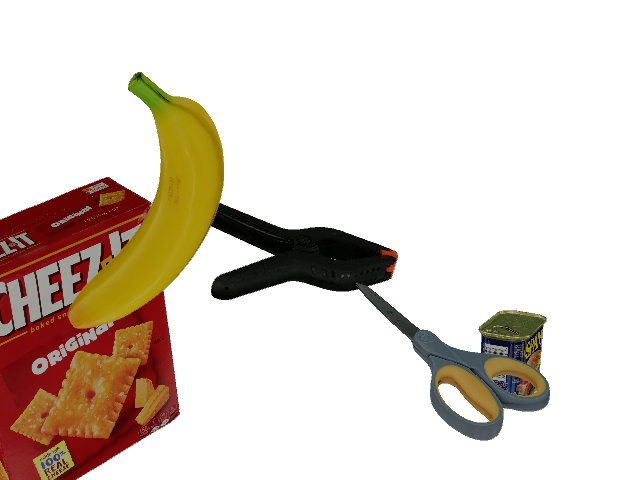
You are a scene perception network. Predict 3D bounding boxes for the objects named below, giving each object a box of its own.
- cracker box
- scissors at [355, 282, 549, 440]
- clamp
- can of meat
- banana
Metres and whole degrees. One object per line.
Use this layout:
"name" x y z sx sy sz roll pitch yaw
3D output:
"cracker box" -0.200 0.081 0.832 0.163 0.214 0.072 -28 39 -36
"scissors" 0.101 0.081 0.812 0.096 0.016 0.202 -6 31 -14
"clamp" -0.023 0.020 1.063 0.209 0.036 0.164 10 30 -11
"can of meat" 0.213 0.132 1.189 0.058 0.084 0.101 7 13 25
"banana" -0.101 -0.015 0.645 0.069 0.198 0.037 17 36 -9
